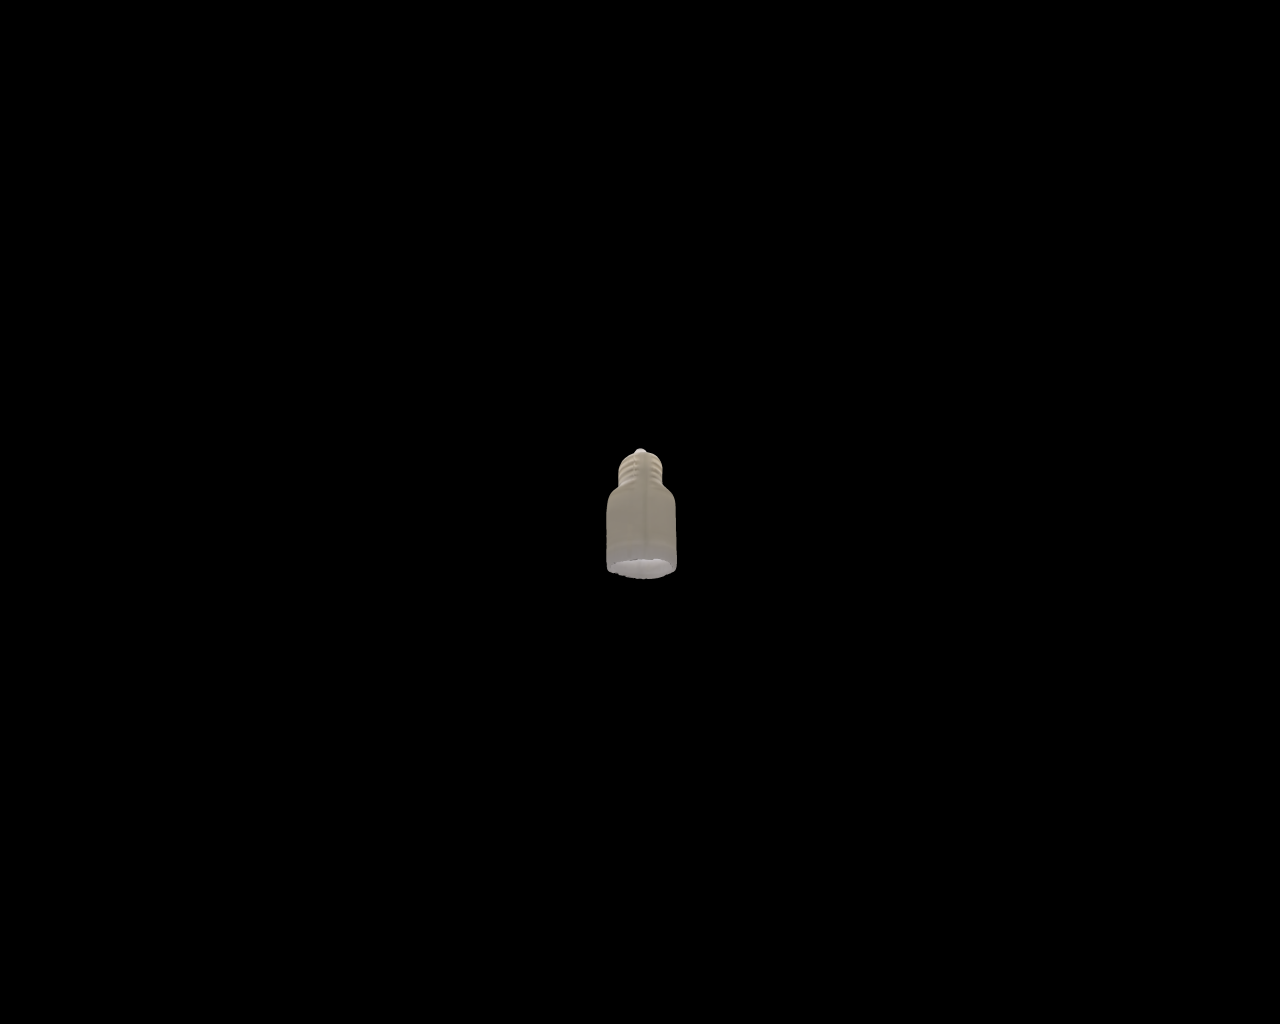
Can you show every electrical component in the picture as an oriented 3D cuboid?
[{"bbox_3d":[0.001,-0.003,0.650,0.043,0.081,0.043,0,-19,0],"label":"electrical component"}]
